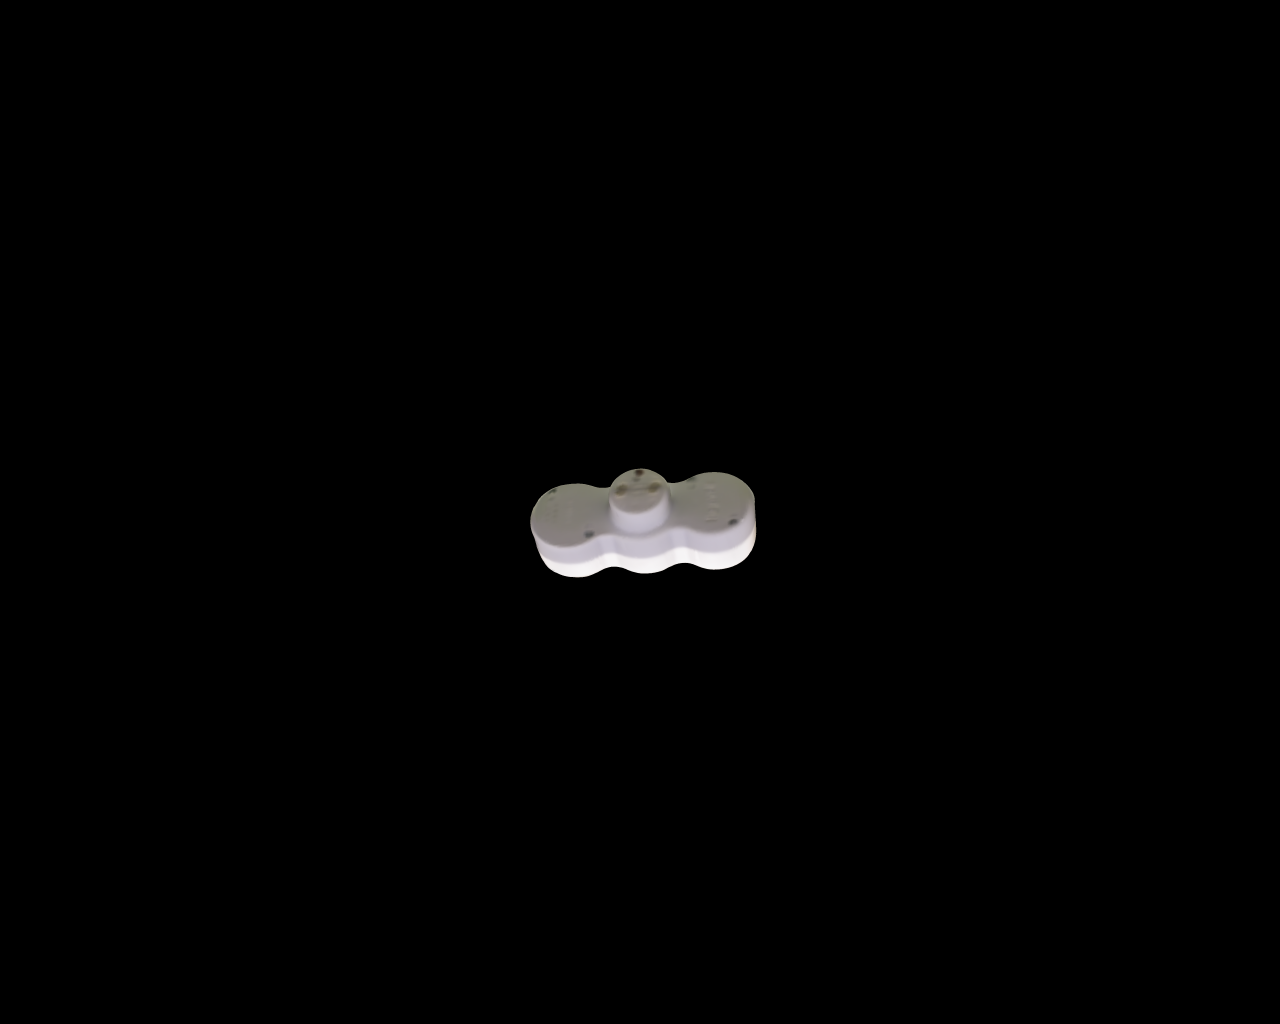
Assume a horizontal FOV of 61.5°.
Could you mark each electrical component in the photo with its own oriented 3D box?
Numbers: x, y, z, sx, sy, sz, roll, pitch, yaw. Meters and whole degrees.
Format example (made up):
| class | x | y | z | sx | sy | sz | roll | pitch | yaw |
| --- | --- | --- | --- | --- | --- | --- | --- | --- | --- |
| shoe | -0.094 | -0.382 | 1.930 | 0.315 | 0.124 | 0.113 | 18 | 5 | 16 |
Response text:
| class | x | y | z | sx | sy | sz | roll | pitch | yaw |
| --- | --- | --- | --- | --- | --- | --- | --- | --- | --- |
| electrical component | 0.001 | -0.003 | 0.650 | 0.138 | 0.052 | 0.073 | -4 | -39 | 4 |
